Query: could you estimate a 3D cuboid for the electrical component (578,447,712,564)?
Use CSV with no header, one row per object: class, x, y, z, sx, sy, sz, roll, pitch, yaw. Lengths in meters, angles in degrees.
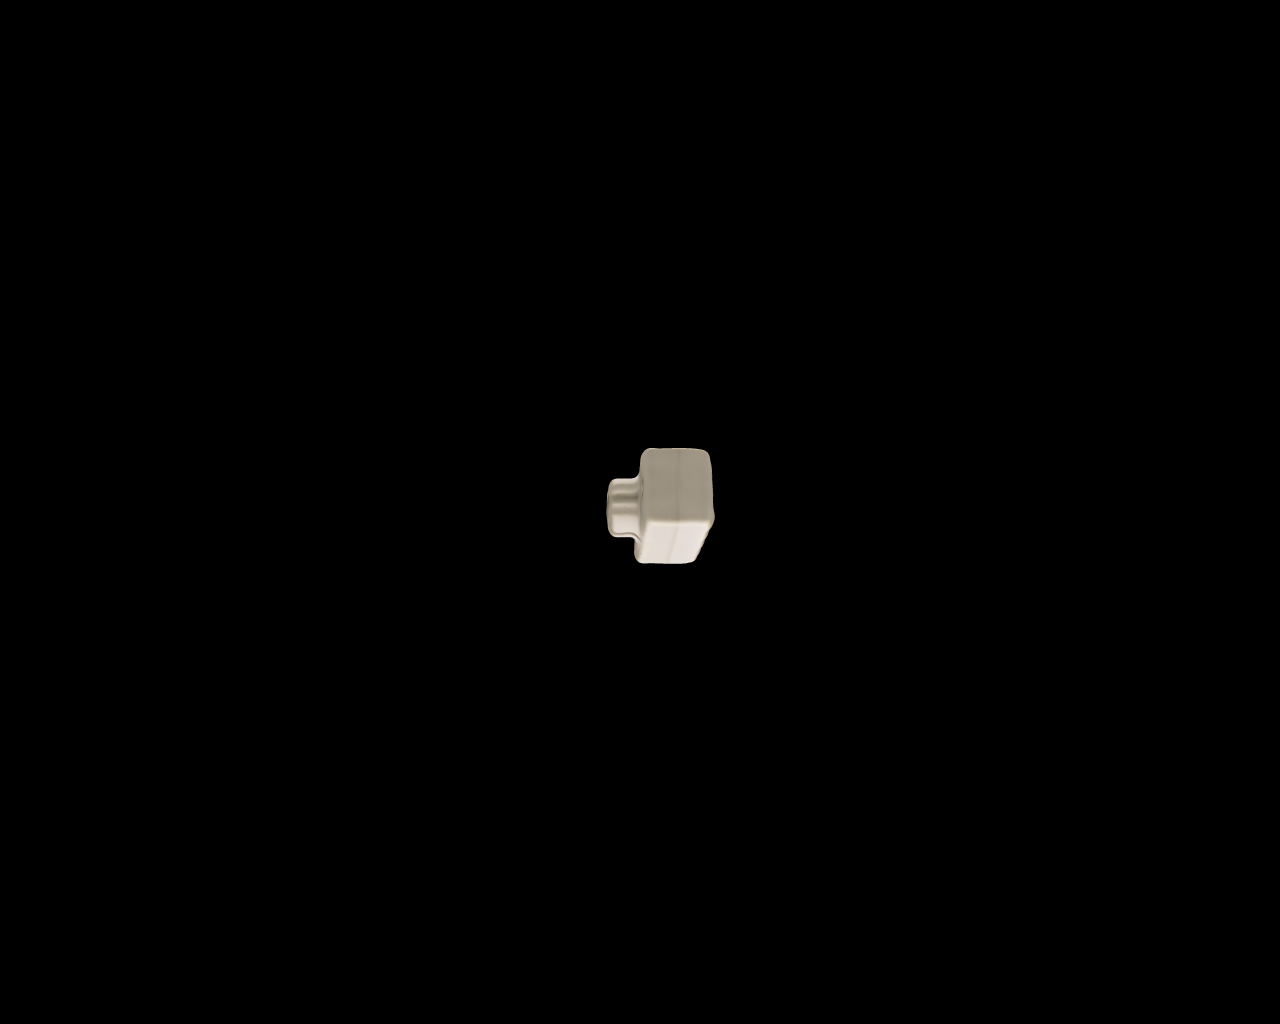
electrical component,0.001,-0.003,0.650,0.076,0.047,0.083,1,-19,-3
